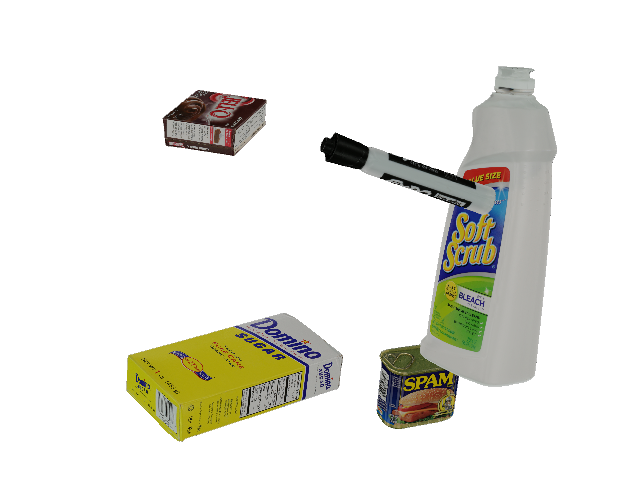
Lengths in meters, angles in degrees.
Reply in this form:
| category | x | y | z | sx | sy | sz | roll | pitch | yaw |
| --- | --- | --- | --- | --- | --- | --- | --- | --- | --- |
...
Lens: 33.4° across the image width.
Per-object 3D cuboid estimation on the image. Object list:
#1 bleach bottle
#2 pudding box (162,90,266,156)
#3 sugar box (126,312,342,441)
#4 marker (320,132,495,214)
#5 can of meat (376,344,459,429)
| category | x | y | z | sx | sy | sz | roll | pitch | yaw |
| --- | --- | --- | --- | --- | --- | --- | --- | --- | --- |
| bleach bottle | 0.140 | -0.015 | 0.868 | 0.067 | 0.251 | 0.103 | -5 | 15 | -33 |
| pudding box | -0.123 | -0.140 | 1.255 | 0.090 | 0.039 | 0.113 | 9 | 29 | 13 |
| sugar box | -0.076 | 0.119 | 0.968 | 0.175 | 0.048 | 0.093 | -16 | 34 | -35 |
| marker | 0.056 | -0.043 | 0.680 | 0.121 | 0.020 | 0.020 | 18 | -6 | -19 |
| can of meat | 0.121 | 0.180 | 1.319 | 0.102 | 0.084 | 0.057 | -6 | 26 | -21 |
